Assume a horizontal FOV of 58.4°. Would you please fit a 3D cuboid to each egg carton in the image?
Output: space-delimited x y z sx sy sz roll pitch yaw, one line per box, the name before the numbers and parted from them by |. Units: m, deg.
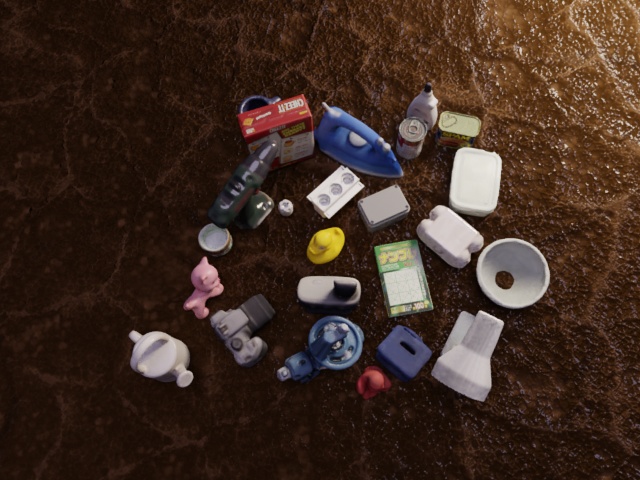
egg carton | 0.312 -0.007 1.382 0.150 0.069 0.107 41 78 13

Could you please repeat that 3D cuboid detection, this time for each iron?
iron | 0.103 -0.252 1.430 0.258 0.141 0.119 31 76 11

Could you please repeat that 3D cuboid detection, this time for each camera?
camera | -0.164 0.198 1.314 0.137 0.101 0.143 -38 75 -10

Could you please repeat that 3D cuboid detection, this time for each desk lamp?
desk lamp | 0.320 0.240 1.225 0.117 0.213 0.203 26 75 10

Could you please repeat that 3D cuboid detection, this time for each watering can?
watering can | -0.350 0.255 1.252 0.172 0.194 0.101 14 73 7

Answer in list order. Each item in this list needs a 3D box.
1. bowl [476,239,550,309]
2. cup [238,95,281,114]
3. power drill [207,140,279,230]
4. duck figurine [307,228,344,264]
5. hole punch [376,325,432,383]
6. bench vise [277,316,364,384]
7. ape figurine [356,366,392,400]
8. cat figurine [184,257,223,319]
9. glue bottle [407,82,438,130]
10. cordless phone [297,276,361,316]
bowl | 0.444 0.085 1.345 0.167 0.075 0.167 -1 72 2
cup | -0.149 -0.321 1.485 0.118 0.095 0.091 -34 74 -9
power drill | -0.169 -0.112 1.358 0.075 0.208 0.230 35 76 13
duck figurine | 0.013 0.005 1.379 0.105 0.086 0.077 -40 75 -10
hole punch | 0.188 0.251 1.290 0.108 0.091 0.101 39 77 13
bench vise | 0.009 0.246 1.230 0.121 0.220 0.207 40 77 13
ape figurine | 0.121 0.316 1.271 0.077 0.092 0.076 10 73 5
cat figurine | -0.277 0.110 1.337 0.067 0.118 0.128 26 75 10
glue bottle | 0.263 -0.342 1.438 0.078 0.173 0.037 32 76 12
cordless phone | 0.020 0.108 1.293 0.147 0.185 0.094 -1 72 2
